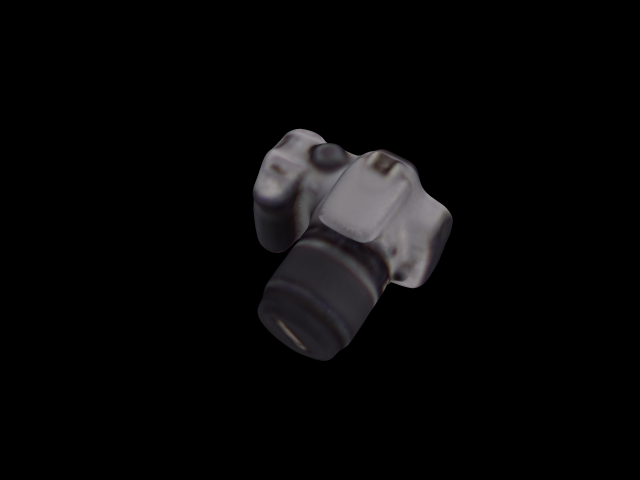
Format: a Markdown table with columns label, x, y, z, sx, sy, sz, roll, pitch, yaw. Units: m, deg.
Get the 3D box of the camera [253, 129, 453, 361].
| label | x | y | z | sx | sy | sz | roll | pitch | yaw |
| --- | --- | --- | --- | --- | --- | --- | --- | --- | --- |
| camera | 0.004 | 0.001 | 0.400 | 0.143 | 0.101 | 0.137 | 28 | 62 | 16 |
